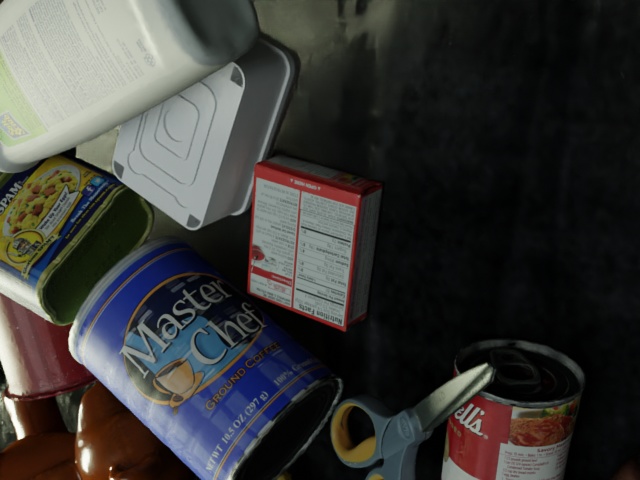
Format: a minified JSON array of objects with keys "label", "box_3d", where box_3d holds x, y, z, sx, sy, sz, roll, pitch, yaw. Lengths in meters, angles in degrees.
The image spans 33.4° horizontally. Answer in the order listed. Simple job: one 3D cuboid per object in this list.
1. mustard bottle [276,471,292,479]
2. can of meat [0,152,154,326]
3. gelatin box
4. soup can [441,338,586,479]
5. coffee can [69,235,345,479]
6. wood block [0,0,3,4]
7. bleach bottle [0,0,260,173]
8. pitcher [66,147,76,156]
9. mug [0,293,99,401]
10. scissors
[{"label":"mustard bottle","box_3d":[-0.002,0.238,0.698,0.096,0.058,0.191,-10,101,57]},{"label":"can of meat","box_3d":[-0.167,-0.005,0.671,0.084,0.102,0.057,24,156,28]},{"label":"gelatin box","box_3d":[-0.004,0.001,0.632,0.073,0.030,0.089,18,117,28]},{"label":"soup can","box_3d":[0.101,0.113,0.574,0.069,0.068,0.102,17,117,30]},{"label":"coffee can","box_3d":[-0.070,0.079,0.659,0.140,0.102,0.103,40,125,19]},{"label":"wood block","box_3d":[-0.267,-0.207,0.704,0.206,0.090,0.091,40,125,17]},{"label":"bleach bottle","box_3d":[-0.151,-0.104,0.600,0.251,0.068,0.102,-18,101,40]},{"label":"pitcher","box_3d":[-0.293,-0.082,0.756,0.243,0.149,0.145,54,143,10]},{"label":"mug","box_3d":[-0.190,0.055,0.751,0.117,0.093,0.081,14,120,68]},{"label":"scissors","box_3d":[0.054,0.120,0.584,0.202,0.016,0.096,-25,78,66]}]
